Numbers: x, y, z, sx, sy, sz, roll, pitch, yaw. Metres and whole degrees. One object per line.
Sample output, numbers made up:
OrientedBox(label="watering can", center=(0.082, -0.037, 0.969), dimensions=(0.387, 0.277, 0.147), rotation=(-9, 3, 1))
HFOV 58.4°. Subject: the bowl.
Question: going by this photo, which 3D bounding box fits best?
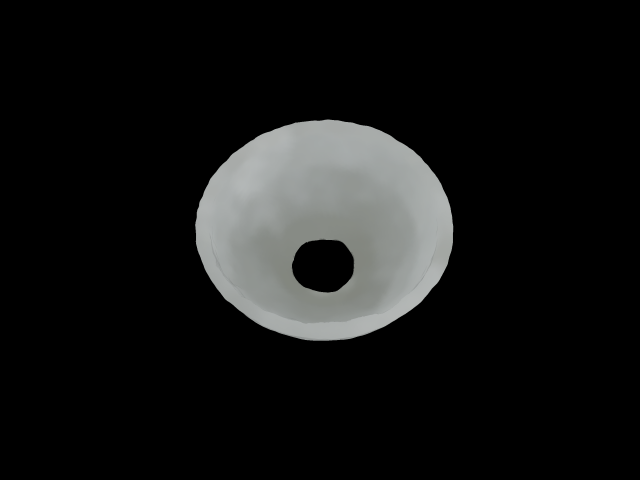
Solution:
OrientedBox(label="bowl", center=(0.004, 0.001, 0.400), dimensions=(0.167, 0.075, 0.167), rotation=(0, 60, 0))
